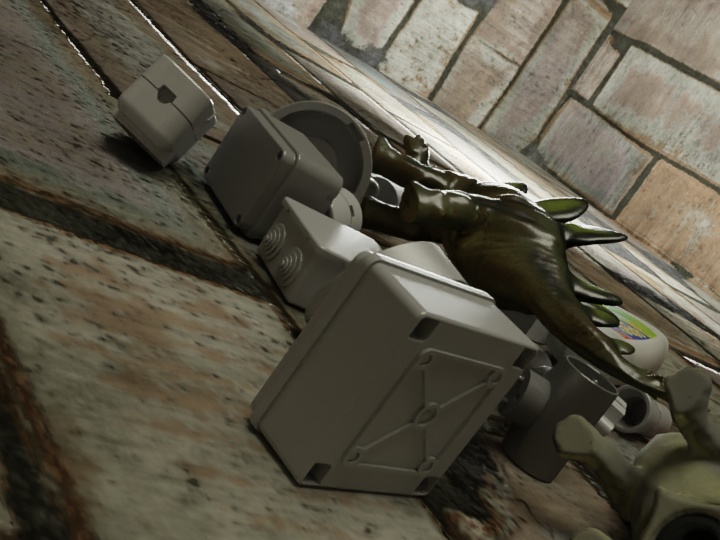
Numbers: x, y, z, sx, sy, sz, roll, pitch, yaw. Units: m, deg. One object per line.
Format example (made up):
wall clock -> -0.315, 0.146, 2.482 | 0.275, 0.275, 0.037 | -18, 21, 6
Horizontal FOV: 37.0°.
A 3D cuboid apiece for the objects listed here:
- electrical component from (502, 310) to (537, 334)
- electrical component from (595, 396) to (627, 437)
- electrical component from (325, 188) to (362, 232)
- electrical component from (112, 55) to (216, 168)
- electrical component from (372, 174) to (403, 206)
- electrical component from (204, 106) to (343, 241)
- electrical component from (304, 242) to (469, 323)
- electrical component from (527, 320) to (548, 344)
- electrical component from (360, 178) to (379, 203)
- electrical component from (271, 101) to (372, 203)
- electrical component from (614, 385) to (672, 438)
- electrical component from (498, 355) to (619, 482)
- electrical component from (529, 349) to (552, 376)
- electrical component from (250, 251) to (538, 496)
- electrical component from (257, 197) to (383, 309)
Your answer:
electrical component -> 0.135, 0.023, 1.042 | 0.096, 0.061, 0.061 | 27, 15, -25
electrical component -> 0.188, 0.109, 0.898 | 0.055, 0.048, 0.066 | 43, 15, 8
electrical component -> -0.033, -0.043, 0.902 | 0.055, 0.055, 0.047 | 38, 18, 20
electrical component -> -0.153, -0.121, 0.845 | 0.054, 0.059, 0.095 | 44, -6, -1
electrical component -> -0.016, -0.097, 1.135 | 0.138, 0.052, 0.074 | 38, 14, 20
electrical component -> -0.072, -0.074, 0.861 | 0.057, 0.078, 0.113 | 26, 15, -34
electrical component -> 0.021, 0.024, 0.703 | 0.064, 0.099, 0.099 | 47, 18, 27
electrical component -> 0.169, 0.032, 1.139 | 0.099, 0.064, 0.099 | 35, -1, 0
electrical component -> -0.037, -0.088, 1.049 | 0.095, 0.053, 0.059 | 20, 19, -46
electrical component -> -0.043, -0.096, 0.960 | 0.108, 0.108, 0.060 | 33, 7, -4
electrical component -> 0.260, 0.134, 0.992 | 0.065, 0.044, 0.044 | 26, 14, -48
electrical component -> 0.121, 0.092, 0.729 | 0.079, 0.077, 0.043 | 31, 14, -11
electrical component -> 0.138, 0.092, 0.840 | 0.045, 0.045, 0.055 | 28, 14, -22
electrical component -> 0.018, 0.056, 0.548 | 0.109, 0.108, 0.056 | 19, 22, -48
electrical component -> -0.020, 0.000, 0.787 | 0.100, 0.048, 0.099 | 25, 15, -31
